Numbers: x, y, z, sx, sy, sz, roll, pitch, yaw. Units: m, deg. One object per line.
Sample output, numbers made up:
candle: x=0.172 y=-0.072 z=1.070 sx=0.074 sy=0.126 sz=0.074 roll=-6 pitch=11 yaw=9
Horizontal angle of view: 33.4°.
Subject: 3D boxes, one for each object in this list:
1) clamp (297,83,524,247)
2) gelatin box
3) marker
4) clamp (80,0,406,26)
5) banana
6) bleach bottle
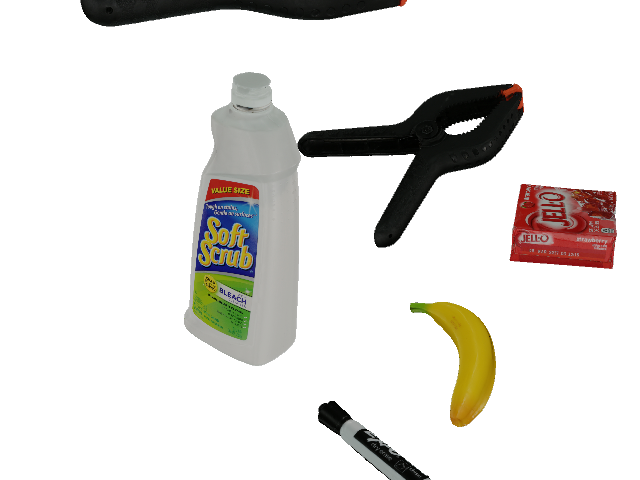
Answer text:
clamp: x=0.100 y=-0.080 z=0.977 sx=0.210 sy=0.165 sz=0.036 roll=-23 pitch=-43 yaw=-6
gelatin box: x=0.181 y=-0.012 z=0.793 sx=0.073 sy=0.030 sz=0.089 roll=6 pitch=25 yaw=13
marker: x=0.040 y=0.150 z=0.753 sx=0.020 sy=0.020 sz=0.121 roll=0 pitch=25 yaw=-45
clamp: x=-0.041 y=-0.140 z=0.571 sx=0.171 sy=0.039 sz=0.120 roll=7 pitch=41 yaw=13
banana: x=0.148 y=0.119 z=1.110 sx=0.069 sy=0.037 sz=0.198 roll=-24 pitch=31 yaw=6
bleach bottle: x=-0.064 y=-0.020 z=0.875 sx=0.103 sy=0.251 sz=0.068 roll=26 pitch=40 yaw=30
